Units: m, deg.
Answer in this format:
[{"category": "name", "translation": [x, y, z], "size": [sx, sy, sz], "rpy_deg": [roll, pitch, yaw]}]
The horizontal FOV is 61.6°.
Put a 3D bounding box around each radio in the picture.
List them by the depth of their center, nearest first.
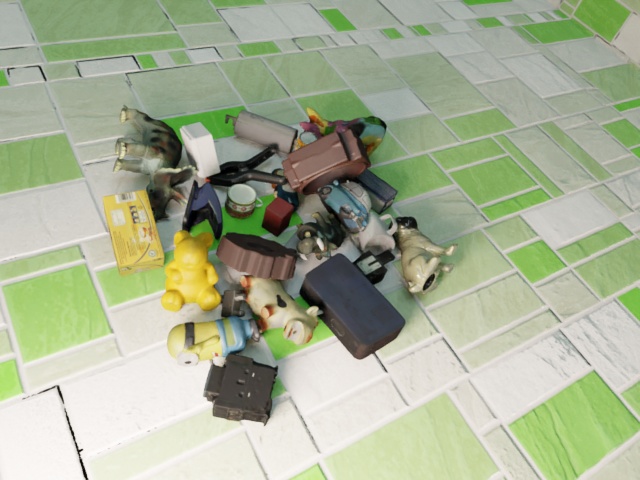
[{"category": "radio", "translation": [0.067, 0.147, 1.204], "size": [0.131, 0.073, 0.230], "rpy_deg": [-28, 62, -32]}]

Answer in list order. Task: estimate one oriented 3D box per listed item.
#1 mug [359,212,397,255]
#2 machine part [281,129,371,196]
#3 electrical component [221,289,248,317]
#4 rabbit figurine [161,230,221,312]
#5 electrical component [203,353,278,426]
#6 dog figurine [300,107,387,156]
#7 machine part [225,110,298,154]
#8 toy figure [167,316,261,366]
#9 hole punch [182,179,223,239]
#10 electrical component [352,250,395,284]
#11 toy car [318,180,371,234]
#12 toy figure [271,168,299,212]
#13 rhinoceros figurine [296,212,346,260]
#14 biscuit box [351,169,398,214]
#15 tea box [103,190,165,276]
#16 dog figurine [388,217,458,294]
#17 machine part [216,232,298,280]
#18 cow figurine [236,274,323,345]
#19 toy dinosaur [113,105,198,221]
[{"category": "mug", "translation": [0.142, -0.025, 1.349], "size": [0.080, 0.109, 0.107], "rpy_deg": [21, 34, -32]}, {"category": "machine part", "translation": [0.020, -0.189, 1.362], "size": [0.201, 0.201, 0.087], "rpy_deg": [-25, 81, 13]}, {"category": "electrical component", "translation": [-0.188, 0.138, 1.140], "size": [0.021, 0.094, 0.063], "rpy_deg": [19, 71, -42]}, {"category": "rabbit figurine", "translation": [-0.262, 0.051, 1.121], "size": [0.122, 0.173, 0.162], "rpy_deg": [5, 54, -7]}, {"category": "electrical component", "translation": [-0.154, 0.285, 1.032], "size": [0.134, 0.058, 0.115], "rpy_deg": [13, 47, -7]}, {"category": "dog figurine", "translation": [0.056, -0.310, 1.519], "size": [0.219, 0.191, 0.108], "rpy_deg": [27, 54, -13]}, {"category": "machine part", "translation": [-0.151, -0.303, 1.510], "size": [0.243, 0.079, 0.079], "rpy_deg": [21, 49, 1]}, {"category": "toy figure", "translation": [-0.213, 0.196, 1.075], "size": [0.180, 0.082, 0.089], "rpy_deg": [-14, 45, -21]}, {"category": "hole punch", "translation": [-0.266, -0.067, 1.246], "size": [0.092, 0.142, 0.116], "rpy_deg": [8, 68, -8]}, {"category": "electrical component", "translation": [0.124, 0.066, 1.303], "size": [0.119, 0.047, 0.075], "rpy_deg": [-28, 64, -34]}, {"category": "toy car", "translation": [0.074, -0.095, 1.348], "size": [0.103, 0.109, 0.162], "rpy_deg": [-42, 43, -7]}, {"category": "toy figure", "translation": [-0.094, -0.138, 1.406], "size": [0.064, 0.058, 0.154], "rpy_deg": [29, 32, -46]}, {"category": "rhinoceros figurine", "translation": [-0.003, -0.004, 1.273], "size": [0.112, 0.073, 0.190], "rpy_deg": [63, 24, 6]}, {"category": "biscuit box", "translation": [0.114, -0.160, 1.480], "size": [0.203, 0.059, 0.063], "rpy_deg": [40, 53, 17]}, {"category": "tea box", "translation": [-0.408, -0.016, 1.175], "size": [0.098, 0.068, 0.169], "rpy_deg": [-11, 72, -23]}, {"category": "dog figurine", "translation": [0.221, 0.034, 1.339], "size": [0.191, 0.121, 0.172], "rpy_deg": [33, 45, 30]}, {"category": "machine part", "translation": [-0.138, 0.032, 1.189], "size": [0.179, 0.056, 0.179], "rpy_deg": [16, 11, -3]}, {"category": "cow figurine", "translation": [-0.082, 0.148, 1.148], "size": [0.127, 0.085, 0.195], "rpy_deg": [-12, 46, -40]}, {"category": "toy dinosaur", "translation": [-0.413, -0.230, 1.355], "size": [0.192, 0.131, 0.405], "rpy_deg": [12, 42, -26]}]
